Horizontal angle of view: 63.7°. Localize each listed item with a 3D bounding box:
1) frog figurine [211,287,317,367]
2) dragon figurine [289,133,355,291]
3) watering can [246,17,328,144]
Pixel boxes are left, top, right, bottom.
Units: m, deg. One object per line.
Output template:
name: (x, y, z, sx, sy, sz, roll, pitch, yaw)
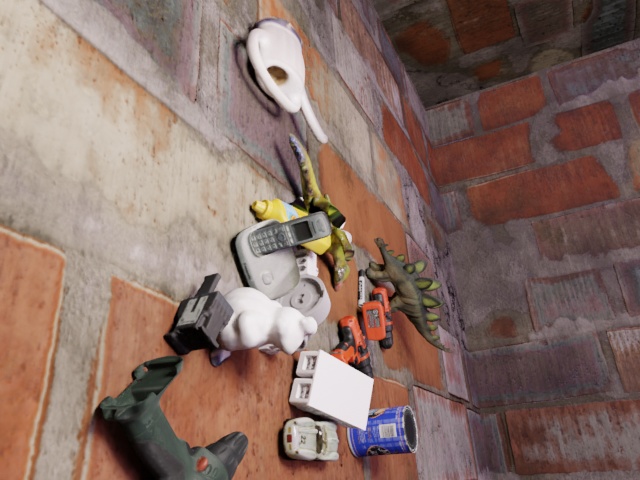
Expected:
frog figurine: (-0.091, 0.130, 0.827, 0.137, 0.158, 0.123, 2, 73, -67)
dragon figurine: (0.004, -0.065, 1.294, 0.244, 0.122, 0.409, -53, 128, -83)
watering can: (-0.076, -0.396, 1.261, 0.342, 0.103, 0.229, 40, 40, -53)
